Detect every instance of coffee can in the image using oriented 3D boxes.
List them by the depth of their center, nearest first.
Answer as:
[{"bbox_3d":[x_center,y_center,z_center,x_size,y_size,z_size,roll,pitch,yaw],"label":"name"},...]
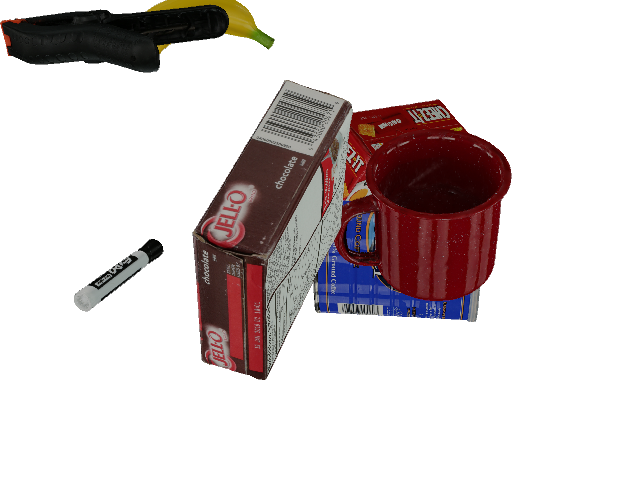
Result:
[{"bbox_3d":[0.069,0.017,0.941,0.140,0.103,0.102,3,0,6],"label":"coffee can"}]

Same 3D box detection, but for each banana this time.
[{"bbox_3d":[-0.124,-0.204,1.016,0.070,0.037,0.197,45,39,19],"label":"banana"}]

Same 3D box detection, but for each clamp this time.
[{"bbox_3d":[-0.156,-0.154,0.796,0.172,0.039,0.120,11,22,29],"label":"clamp"}]

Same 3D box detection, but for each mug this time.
[{"bbox_3d":[0.065,-0.012,0.705,0.117,0.081,0.093,-13,43,-11],"label":"mug"}]

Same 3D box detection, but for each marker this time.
[{"bbox_3d":[-0.181,0.029,0.976,0.020,0.020,0.121,0,24,28],"label":"marker"}]

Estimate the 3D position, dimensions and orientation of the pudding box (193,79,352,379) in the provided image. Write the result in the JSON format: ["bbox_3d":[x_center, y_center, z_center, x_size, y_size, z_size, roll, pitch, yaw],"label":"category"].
[{"bbox_3d":[-0.021,-0.005,0.503,0.039,0.113,0.090,18,-41,12],"label":"pudding box"}]

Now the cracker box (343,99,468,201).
[{"bbox_3d":[0.044,-0.052,1.172,0.163,0.072,0.214,-15,-31,-43],"label":"cracker box"}]
